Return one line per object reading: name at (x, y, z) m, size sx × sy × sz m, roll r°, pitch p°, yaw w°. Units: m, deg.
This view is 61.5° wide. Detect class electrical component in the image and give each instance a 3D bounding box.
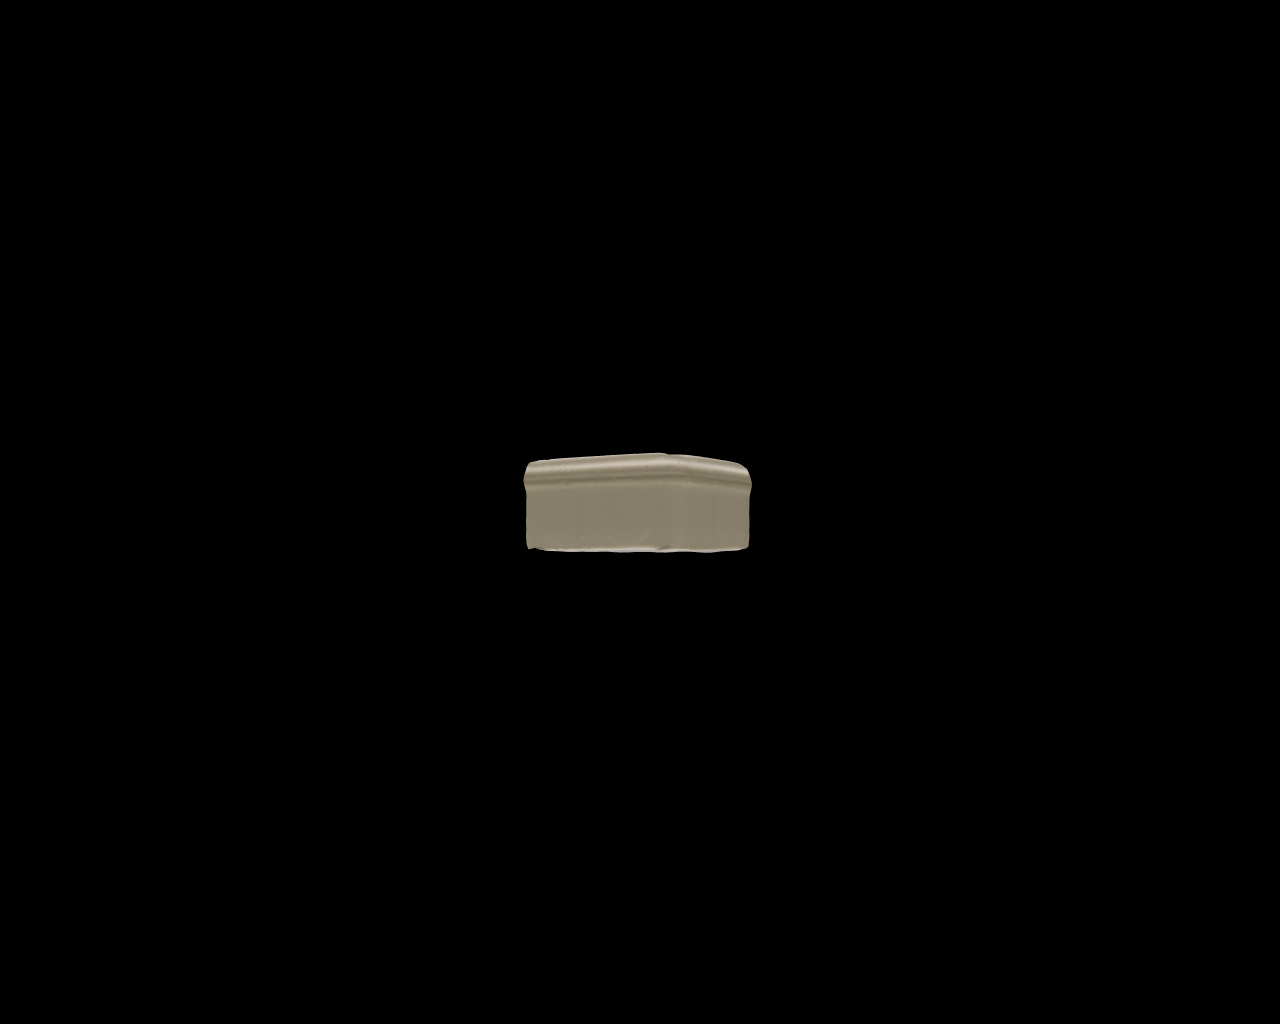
electrical component at (0.001, -0.003, 0.650) m, size 0.109 × 0.056 × 0.109 m, roll -1°, pitch -2°, yaw 28°
